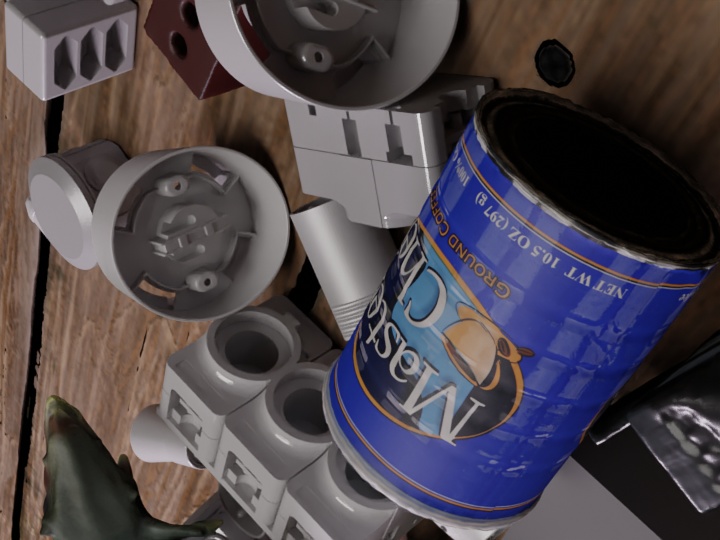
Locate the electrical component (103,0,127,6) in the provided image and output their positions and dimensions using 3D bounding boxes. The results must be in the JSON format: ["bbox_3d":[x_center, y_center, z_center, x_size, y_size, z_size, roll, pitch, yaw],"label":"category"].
[{"bbox_3d":[-0.094,-0.216,0.496,0.186,0.060,0.105,-30,91,53],"label":"electrical component"}]

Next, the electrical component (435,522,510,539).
[{"bbox_3d":[0.059,0.090,0.542,0.077,0.043,0.079,51,133,19],"label":"electrical component"}]

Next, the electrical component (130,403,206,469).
[{"bbox_3d":[-0.132,0.124,0.789,0.065,0.044,0.044,4,117,43],"label":"electrical component"}]

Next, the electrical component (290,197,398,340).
[{"bbox_3d":[0.000,0.000,0.549,0.043,0.043,0.081,-11,105,52],"label":"electrical component"}]

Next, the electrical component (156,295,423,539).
[{"bbox_3d":[-0.032,0.092,0.610,0.150,0.089,0.061,42,140,22],"label":"electrical component"}]

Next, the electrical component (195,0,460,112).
[{"bbox_3d":[-0.016,-0.116,0.447,0.064,0.099,0.099,13,123,52],"label":"electrical component"}]

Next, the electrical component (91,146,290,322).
[{"bbox_3d":[-0.098,-0.022,0.606,0.064,0.099,0.099,14,124,51],"label":"electrical component"}]

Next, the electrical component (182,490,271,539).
[{"bbox_3d":[-0.084,0.175,0.736,0.051,0.080,0.080,47,142,8],"label":"electrical component"}]

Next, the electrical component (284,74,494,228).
[{"bbox_3d":[0.016,-0.055,0.487,0.089,0.050,0.055,15,124,43],"label":"electrical component"}]

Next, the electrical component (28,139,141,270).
[{"bbox_3d":[-0.182,-0.045,0.723,0.080,0.051,0.080,28,133,35],"label":"electrical component"}]

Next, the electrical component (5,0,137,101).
[{"bbox_3d":[-0.183,-0.148,0.640,0.077,0.066,0.047,41,140,23],"label":"electrical component"}]

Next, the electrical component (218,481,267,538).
[{"bbox_3d":[-0.055,0.112,0.661,0.079,0.077,0.044,44,141,21],"label":"electrical component"}]

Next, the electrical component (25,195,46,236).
[{"bbox_3d":[-0.213,-0.033,0.781,0.061,0.035,0.035,49,142,10],"label":"electrical component"}]
